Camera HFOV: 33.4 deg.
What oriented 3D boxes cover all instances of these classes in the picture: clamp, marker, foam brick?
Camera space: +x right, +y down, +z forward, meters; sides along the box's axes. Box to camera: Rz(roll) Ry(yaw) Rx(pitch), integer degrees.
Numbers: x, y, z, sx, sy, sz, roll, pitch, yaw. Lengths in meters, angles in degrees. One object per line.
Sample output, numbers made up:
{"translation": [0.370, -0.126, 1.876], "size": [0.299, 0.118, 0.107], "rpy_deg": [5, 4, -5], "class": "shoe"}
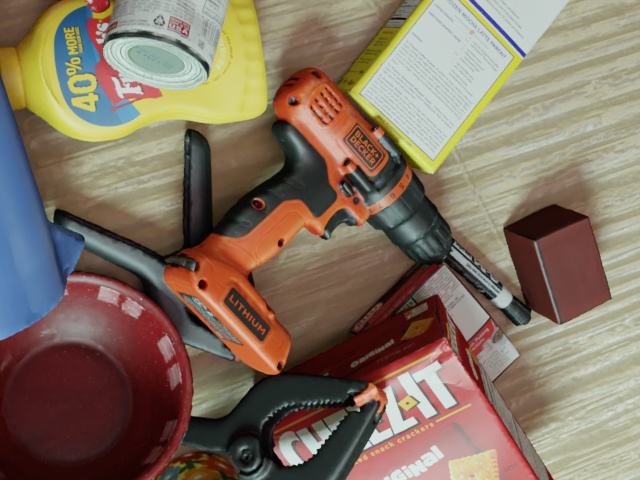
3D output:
{"translation": [-0.108, 0.019, 0.761], "size": [0.120, 0.039, 0.171], "rpy_deg": [-22, 105, -3], "class": "clamp"}
{"translation": [0.128, 0.030, 0.855], "size": [0.121, 0.020, 0.020], "rpy_deg": [40, 87, -22], "class": "marker"}
{"translation": [0.190, 0.018, 0.856], "size": [0.051, 0.053, 0.078], "rpy_deg": [-25, 110, -12], "class": "foam brick"}
{"translation": [-0.054, 0.146, 0.743], "size": [0.210, 0.036, 0.165], "rpy_deg": [-35, 68, 6], "class": "clamp"}

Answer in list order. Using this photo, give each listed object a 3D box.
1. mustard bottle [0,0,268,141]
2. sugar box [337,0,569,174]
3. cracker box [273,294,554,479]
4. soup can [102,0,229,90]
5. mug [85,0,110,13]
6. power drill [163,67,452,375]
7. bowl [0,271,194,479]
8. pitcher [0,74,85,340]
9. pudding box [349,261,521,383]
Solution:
{"translation": [-0.135, -0.116, 0.708], "size": [0.191, 0.058, 0.096], "rpy_deg": [-10, 97, -16], "class": "mustard bottle"}
{"translation": [0.099, -0.147, 0.791], "size": [0.093, 0.048, 0.176], "rpy_deg": [41, 84, -22], "class": "sugar box"}
{"translation": [0.072, 0.172, 0.813], "size": [0.164, 0.072, 0.213], "rpy_deg": [-29, 113, 12], "class": "cracker box"}
{"translation": [-0.090, -0.153, 0.659], "size": [0.068, 0.069, 0.102], "rpy_deg": [19, 71, -22], "class": "soup can"}
{"translation": [-0.156, -0.191, 0.651], "size": [0.093, 0.081, 0.117], "rpy_deg": [-28, 79, -4], "class": "mug"}
{"translation": [-0.005, 0.001, 0.757], "size": [0.184, 0.057, 0.187], "rpy_deg": [47, 70, -22], "class": "power drill"}
{"translation": [-0.170, 0.105, 0.727], "size": [0.162, 0.055, 0.162], "rpy_deg": [5, 69, -14], "class": "bowl"}
{"translation": [-0.249, -0.058, 0.621], "size": [0.145, 0.149, 0.243], "rpy_deg": [1, 116, 20], "class": "pitcher"}
{"translation": [0.092, 0.080, 0.844], "size": [0.090, 0.039, 0.113], "rpy_deg": [-43, 110, -3], "class": "pudding box"}
